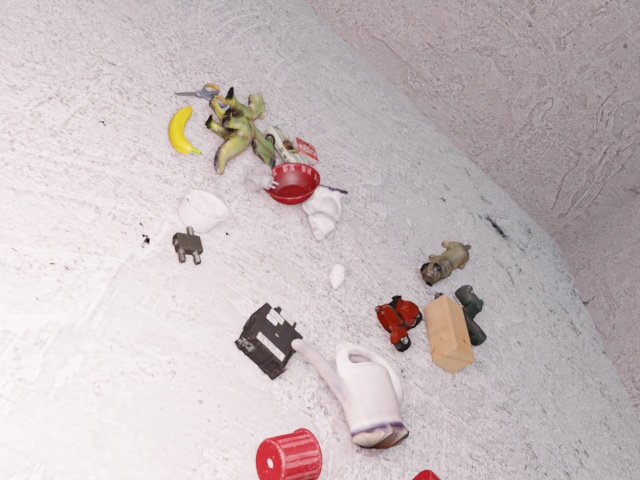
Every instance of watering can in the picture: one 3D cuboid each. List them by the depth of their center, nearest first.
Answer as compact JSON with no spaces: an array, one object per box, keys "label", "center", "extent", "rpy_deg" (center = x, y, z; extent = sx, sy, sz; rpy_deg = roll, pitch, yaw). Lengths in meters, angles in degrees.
[{"label":"watering can","center":[0.077,0.324,1.088],"extent":[0.344,0.102,0.229],"rpy_deg":[23,40,-43]}]

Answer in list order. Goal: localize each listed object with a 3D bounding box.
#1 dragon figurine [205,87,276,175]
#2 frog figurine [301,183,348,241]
[{"label":"dragon figurine","center":[-0.199,-0.282,1.436],"extent":[0.240,0.121,0.420],"rpy_deg":[33,41,-41]},{"label":"frog figurine","center":[0.005,-0.075,1.482],"extent":[0.136,0.123,0.161],"rpy_deg":[22,75,-52]}]
